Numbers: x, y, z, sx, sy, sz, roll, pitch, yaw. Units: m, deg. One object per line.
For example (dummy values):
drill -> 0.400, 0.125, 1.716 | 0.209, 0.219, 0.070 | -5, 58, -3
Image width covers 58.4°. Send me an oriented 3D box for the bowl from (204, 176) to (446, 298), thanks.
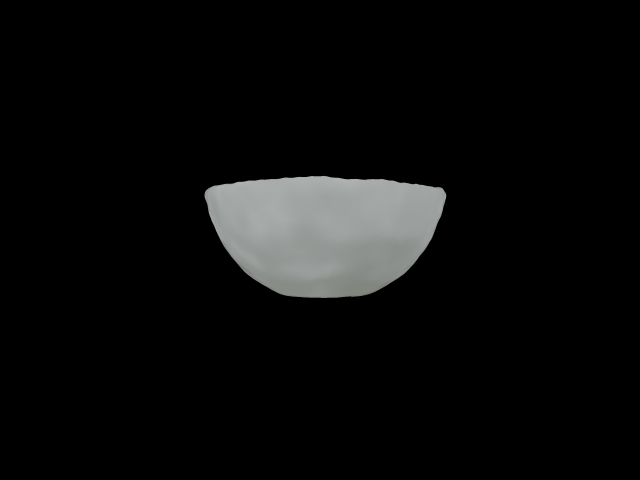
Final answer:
bowl -> 0.004, 0.001, 0.400 | 0.167, 0.075, 0.167 | 0, 0, 0
